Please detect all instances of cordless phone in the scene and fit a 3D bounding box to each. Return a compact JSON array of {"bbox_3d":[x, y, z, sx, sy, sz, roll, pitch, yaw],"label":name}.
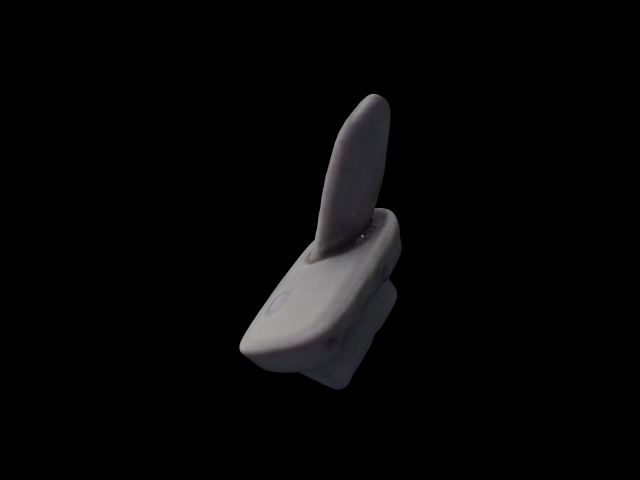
[{"bbox_3d":[0.004,0.001,0.400,0.094,0.185,0.148,17,48,17],"label":"cordless phone"}]
